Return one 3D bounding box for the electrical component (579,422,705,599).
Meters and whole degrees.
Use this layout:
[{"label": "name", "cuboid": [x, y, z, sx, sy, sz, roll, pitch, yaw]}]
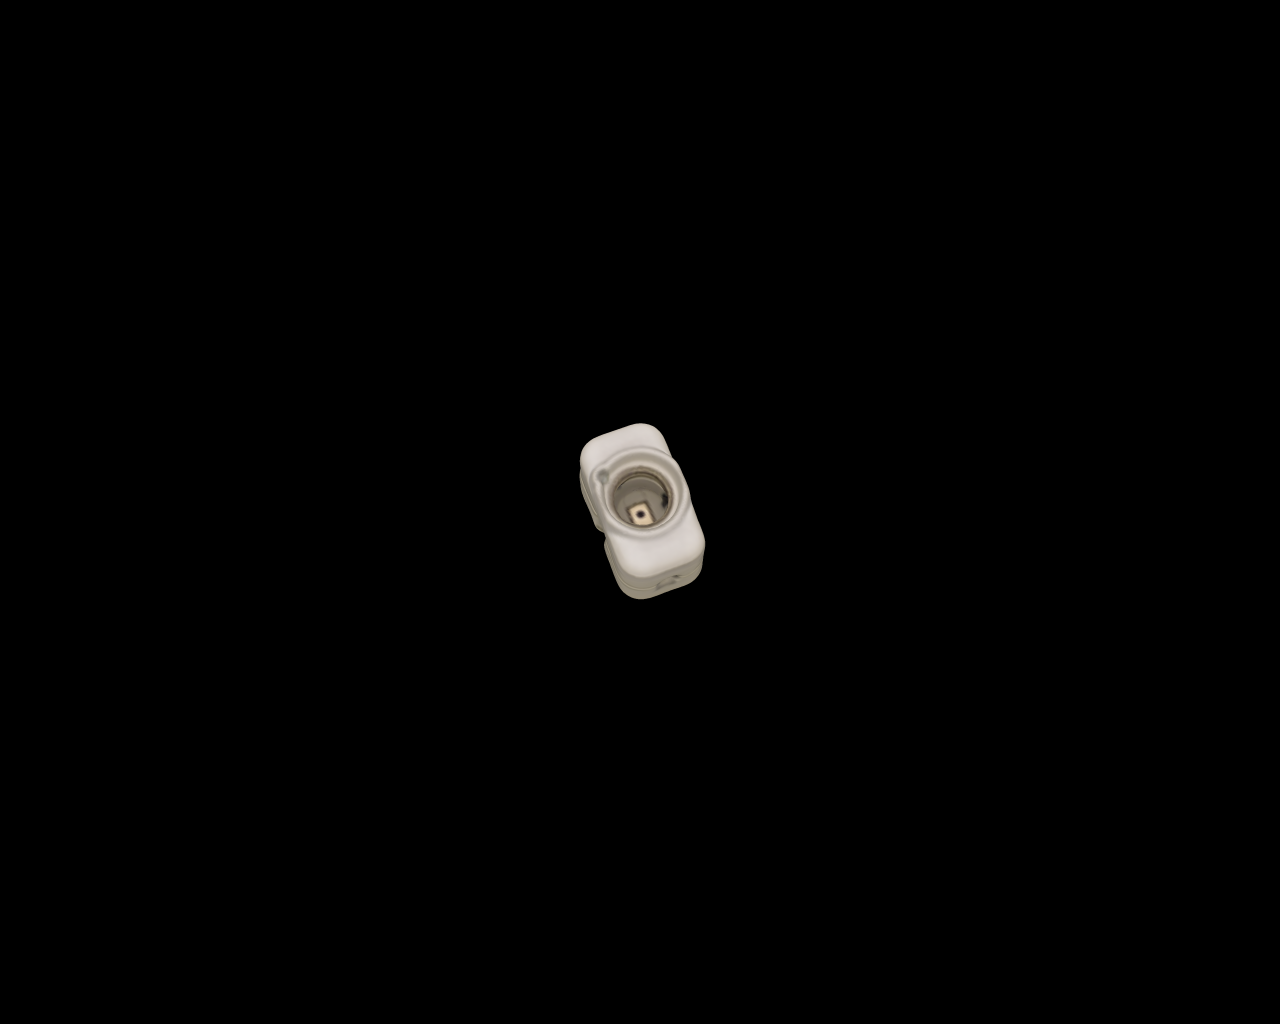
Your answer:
[{"label": "electrical component", "cuboid": [0.001, -0.003, 0.650, 0.054, 0.095, 0.059, -19, -19, -7]}]
